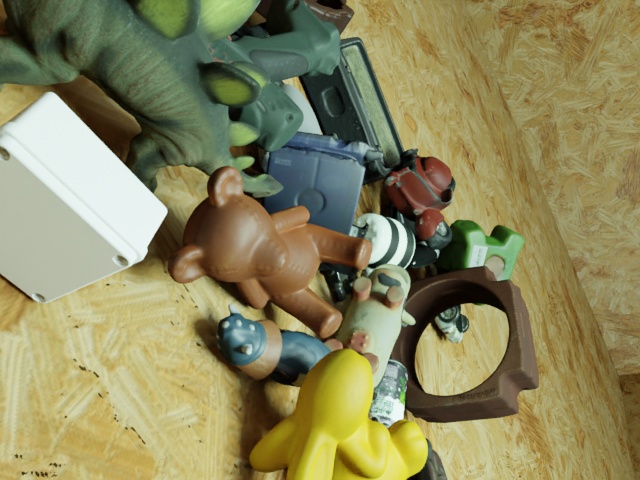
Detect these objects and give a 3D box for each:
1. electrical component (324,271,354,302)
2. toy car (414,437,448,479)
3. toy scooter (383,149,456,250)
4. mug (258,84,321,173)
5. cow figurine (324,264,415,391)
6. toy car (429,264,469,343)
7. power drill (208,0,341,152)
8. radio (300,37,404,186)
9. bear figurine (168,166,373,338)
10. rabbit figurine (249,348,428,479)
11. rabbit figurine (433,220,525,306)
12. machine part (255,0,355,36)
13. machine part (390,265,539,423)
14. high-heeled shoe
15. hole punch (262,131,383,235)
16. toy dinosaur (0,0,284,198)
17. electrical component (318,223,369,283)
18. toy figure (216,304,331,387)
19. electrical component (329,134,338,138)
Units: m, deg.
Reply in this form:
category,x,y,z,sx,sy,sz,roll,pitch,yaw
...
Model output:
category,x,y,z,sx,sy,sz,roll,pitch,yaw
electrical component,0.025,0.033,0.731,0.063,0.021,0.094,-23,100,-59
toy car,0.148,0.336,0.683,0.202,0.053,0.089,-73,145,-76
toy scooter,0.150,-0.082,0.827,0.135,0.075,0.184,39,39,-24
mug,-0.048,-0.143,0.668,0.109,0.081,0.107,25,45,-45
cow figurine,0.071,0.109,0.691,0.127,0.086,0.195,85,26,-48
toy car,0.239,0.095,1.011,0.073,0.056,0.202,43,42,-48
power drill,-0.083,-0.212,0.571,0.232,0.086,0.207,46,42,2
radio,0.056,-0.202,0.862,0.131,0.073,0.229,-36,105,-58
bear figurine,-0.040,0.015,0.510,0.120,0.132,0.195,-64,162,-5
rabbit figurine,0.012,0.185,0.527,0.162,0.122,0.173,-26,127,-30
rabbit figurine,0.249,0.035,0.920,0.121,0.170,0.159,-3,103,-16
machine part,-0.039,-0.337,0.745,0.179,0.056,0.179,24,36,-19
machine part,0.197,0.150,0.767,0.087,0.202,0.201,44,39,-44
high-heeled shoe,0.151,-0.047,0.891,0.249,0.086,0.145,-69,156,-75
hole punch,-0.010,-0.057,0.613,0.115,0.142,0.092,104,-4,-57
toy dinosaur,-0.159,-0.162,0.380,0.470,0.199,0.105,40,40,-44
electrical component,-0.001,-0.002,0.679,0.119,0.047,0.075,16,46,-6
toy figure,-0.047,0.113,0.540,0.154,0.064,0.057,28,88,-42
electrical component,0.026,-0.104,0.788,0.078,0.045,0.102,-29,99,-57
